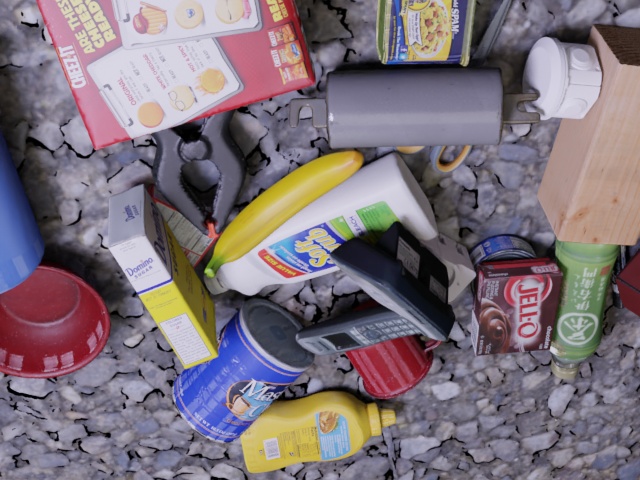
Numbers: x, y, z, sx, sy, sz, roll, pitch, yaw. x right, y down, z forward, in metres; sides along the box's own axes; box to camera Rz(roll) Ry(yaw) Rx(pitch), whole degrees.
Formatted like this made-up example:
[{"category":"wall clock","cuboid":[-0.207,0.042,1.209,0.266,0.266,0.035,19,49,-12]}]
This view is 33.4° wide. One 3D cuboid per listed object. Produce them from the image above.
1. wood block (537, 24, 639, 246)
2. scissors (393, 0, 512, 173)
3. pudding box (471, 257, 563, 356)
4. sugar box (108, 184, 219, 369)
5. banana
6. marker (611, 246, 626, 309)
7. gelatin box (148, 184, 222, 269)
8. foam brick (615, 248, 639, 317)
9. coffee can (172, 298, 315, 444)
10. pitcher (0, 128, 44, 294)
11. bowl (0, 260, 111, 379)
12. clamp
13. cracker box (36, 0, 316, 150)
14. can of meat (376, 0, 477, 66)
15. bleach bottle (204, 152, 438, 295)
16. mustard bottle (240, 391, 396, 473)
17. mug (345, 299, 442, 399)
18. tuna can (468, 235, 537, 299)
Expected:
[{"category":"wood block","cuboid":[0.302,-0.104,1.093,0.090,0.091,0.206,3,125,-10]},{"category":"scissors","cuboid":[0.128,-0.155,1.077,0.096,0.016,0.202,2,126,-7]},{"category":"pudding box","cuboid":[0.219,0.075,1.201,0.090,0.039,0.113,-4,127,-6]},{"category":"sugar box","cuboid":[-0.159,0.038,1.095,0.048,0.093,0.176,-20,127,4]},{"category":"banana","cuboid":[-0.037,-0.032,1.082,0.198,0.070,0.037,-39,120,10]},{"category":"marker","cuboid":[0.348,0.033,1.244,0.020,0.020,0.121,-14,127,2]},{"category":"gelatin box","cuboid":[-0.160,-0.008,1.139,0.089,0.030,0.073,26,118,-25]},{"category":"foam brick","cuboid":[0.378,0.054,1.220,0.053,0.051,0.078,-49,144,-8]},{"category":"coffee can","cuboid":[-0.088,0.150,1.219,0.102,0.103,0.140,30,117,-26]},{"category":"pitcher","cuboid":[-0.363,-0.059,1.014,0.149,0.144,0.243,6,133,21]},{"category":"bowl","cuboid":[-0.309,0.075,1.164,0.162,0.055,0.162,-4,126,-5]},{"category":"clamp","cuboid":[-0.136,-0.099,1.061,0.164,0.036,0.210,-3,117,-3]},{"category":"cracker box","cuboid":[-0.127,-0.194,0.961,0.214,0.072,0.164,-16,112,3]},{"category":"can of meat","cuboid":[0.099,-0.215,1.005,0.084,0.057,0.102,-2,127,-5]},{"category":"bleach bottle","cuboid":[-0.008,0.001,1.147,0.251,0.068,0.102,-25,128,15]},{"category":"mustard bottle","cuboid":[-0.001,0.232,1.319,0.191,0.058,0.096,-8,121,-1]},{"category":"mug","cuboid":[0.083,0.117,1.226,0.117,0.093,0.081,-22,122,20]},{"category":"tuna can","cuboid":[0.208,0.036,1.218,0.086,0.034,0.086,-4,126,-5]}]
